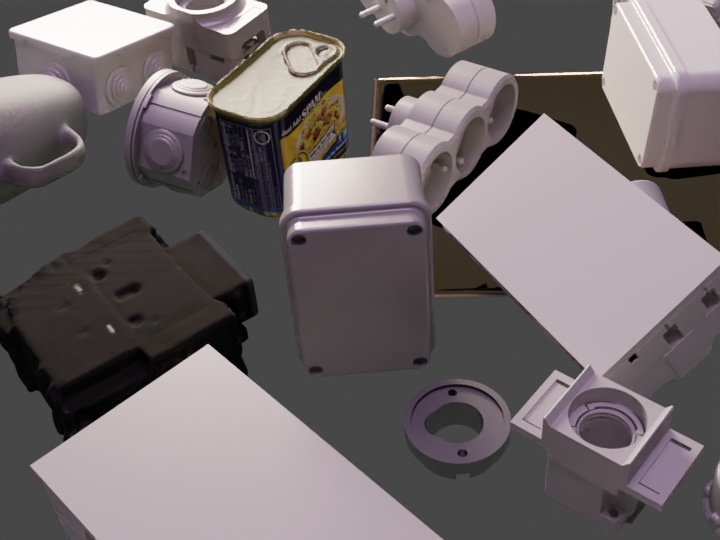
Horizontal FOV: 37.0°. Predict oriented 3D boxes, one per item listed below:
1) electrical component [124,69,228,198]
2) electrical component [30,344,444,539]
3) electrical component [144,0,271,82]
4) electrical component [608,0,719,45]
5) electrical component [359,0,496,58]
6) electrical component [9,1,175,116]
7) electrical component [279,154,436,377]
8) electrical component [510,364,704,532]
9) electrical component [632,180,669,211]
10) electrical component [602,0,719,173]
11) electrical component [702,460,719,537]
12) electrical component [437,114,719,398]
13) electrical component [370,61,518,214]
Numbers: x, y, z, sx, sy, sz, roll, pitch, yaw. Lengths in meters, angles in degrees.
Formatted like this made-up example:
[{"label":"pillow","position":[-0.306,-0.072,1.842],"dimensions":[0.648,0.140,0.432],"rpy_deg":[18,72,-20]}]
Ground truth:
[{"label":"electrical component","position":[-0.119,-0.090,0.721],"dimensions":[0.051,0.080,0.080],"rpy_deg":[17,48,15]},{"label":"electrical component","position":[-0.050,0.130,0.495],"dimensions":[0.105,0.060,0.186],"rpy_deg":[-35,51,-28]},{"label":"electrical component","position":[-0.118,-0.190,0.842],"dimensions":[0.089,0.055,0.050],"rpy_deg":[23,50,27]},{"label":"electrical component","position":[0.245,-0.193,0.807],"dimensions":[0.096,0.061,0.061],"rpy_deg":[28,52,30]},{"label":"electrical component","position":[0.035,-0.210,0.852],"dimensions":[0.074,0.052,0.138],"rpy_deg":[-29,48,-24]},{"label":"electrical component","position":[-0.200,-0.160,0.813],"dimensions":[0.100,0.048,0.100],"rpy_deg":[21,36,25]},{"label":"electrical component","position":[0.000,0.000,0.589],"dimensions":[0.078,0.113,0.057],"rpy_deg":[-5,40,0]},{"label":"electrical component","position":[0.118,0.088,0.520],"dimensions":[0.081,0.063,0.042],"rpy_deg":[27,53,30]},{"label":"electrical component","position":[0.175,-0.017,0.643],"dimensions":[0.044,0.044,0.065],"rpy_deg":[-15,49,-10]},{"label":"electrical component","position":[0.210,-0.128,0.730],"dimensions":[0.057,0.078,0.113],"rpy_deg":[-4,43,-3]},{"label":"electrical component","position":[0.189,0.099,0.504],"dimensions":[0.048,0.062,0.048],"rpy_deg":[-3,43,3]},{"label":"electrical component","position":[0.128,-0.005,0.602],"dimensions":[0.089,0.062,0.150],"rpy_deg":[-44,49,4]},{"label":"electrical component","position":[0.043,-0.096,0.730],"dimensions":[0.074,0.052,0.138],"rpy_deg":[22,50,26]}]
